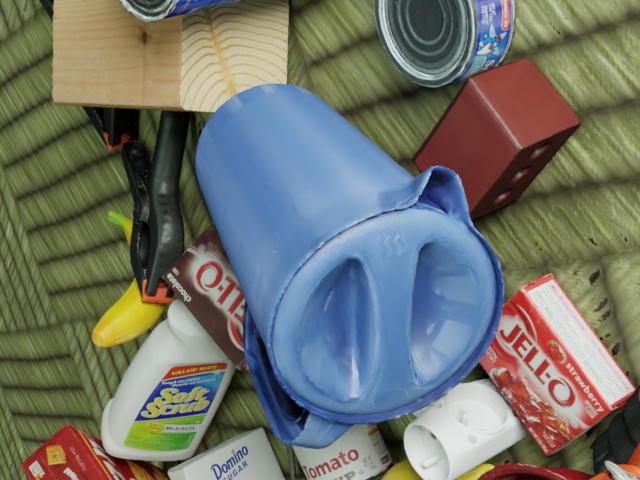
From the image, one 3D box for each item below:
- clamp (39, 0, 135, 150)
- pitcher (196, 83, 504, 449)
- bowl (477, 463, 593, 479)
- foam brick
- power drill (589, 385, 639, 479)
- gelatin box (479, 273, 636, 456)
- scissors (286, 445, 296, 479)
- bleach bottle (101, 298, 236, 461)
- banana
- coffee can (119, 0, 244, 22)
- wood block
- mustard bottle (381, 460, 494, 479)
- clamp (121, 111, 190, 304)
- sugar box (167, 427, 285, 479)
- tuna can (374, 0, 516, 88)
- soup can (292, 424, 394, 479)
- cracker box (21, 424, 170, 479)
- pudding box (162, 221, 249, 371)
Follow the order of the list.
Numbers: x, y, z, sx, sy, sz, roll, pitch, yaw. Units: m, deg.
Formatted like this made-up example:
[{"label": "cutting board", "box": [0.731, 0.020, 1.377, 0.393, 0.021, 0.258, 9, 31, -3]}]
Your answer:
[{"label": "clamp", "box": [-0.208, -0.188, 0.975, 0.165, 0.036, 0.210, -8, 103, 56]}, {"label": "pitcher", "box": [-0.004, 0.001, 0.658, 0.145, 0.149, 0.243, 66, 174, -33]}, {"label": "bowl", "box": [0.165, 0.202, 0.657, 0.162, 0.055, 0.162, 31, 131, 42]}, {"label": "foam brick", "box": [0.099, -0.056, 0.608, 0.051, 0.052, 0.078, 55, 146, 18]}, {"label": "power drill", "box": [0.155, 0.108, 0.504, 0.057, 0.187, 0.185, 40, 137, 14]}, {"label": "gelatin box", "box": [0.138, 0.076, 0.647, 0.089, 0.030, 0.073, 56, 144, 17]}, {"label": "scissors", "box": [-0.022, 0.123, 0.908, 0.096, 0.016, 0.202, 1, 109, 54]}, {"label": "bleach bottle", "box": [-0.132, 0.119, 0.985, 0.251, 0.102, 0.068, 117, 155, -47]}, {"label": "banana", "box": [-0.166, 0.038, 0.976, 0.198, 0.069, 0.037, -101, 14, -57]}, {"label": "coffee can", "box": [-0.056, -0.200, 0.664, 0.103, 0.140, 0.103, 31, 132, 42]}, {"label": "wood block", "box": [-0.121, -0.144, 0.815, 0.206, 0.090, 0.091, 12, 102, 51]}, {"label": "mustard bottle", "box": [0.078, 0.207, 0.773, 0.096, 0.058, 0.192, 39, 140, 5]}, {"label": "clamp", "box": [-0.139, -0.034, 0.929, 0.120, 0.039, 0.171, 135, 130, -56]}, {"label": "sugar box", "box": [-0.062, 0.272, 0.979, 0.048, 0.093, 0.176, -30, 82, 56]}, {"label": "tuna can", "box": [0.071, -0.133, 0.621, 0.086, 0.033, 0.086, 31, 132, 42]}, {"label": "soup can", "box": [0.007, 0.144, 0.834, 0.069, 0.068, 0.102, -32, 81, 56]}, {"label": "cracker box", "box": [-0.186, 0.288, 1.088, 0.164, 0.072, 0.213, 45, 177, 30]}, {"label": "pudding box", "box": [-0.059, 0.037, 0.850, 0.090, 0.039, 0.114, -47, 59, 5]}]
